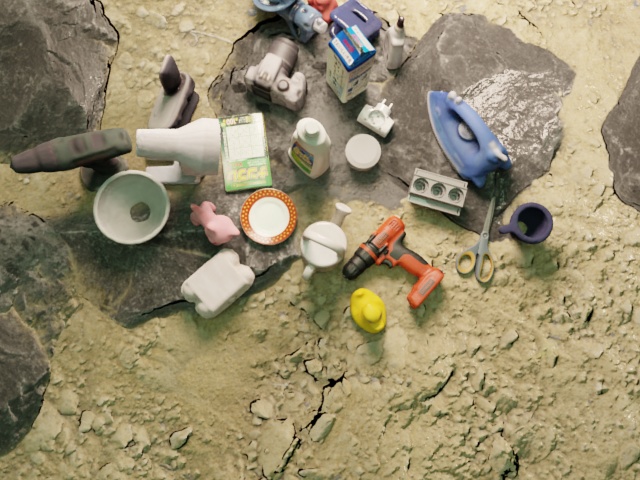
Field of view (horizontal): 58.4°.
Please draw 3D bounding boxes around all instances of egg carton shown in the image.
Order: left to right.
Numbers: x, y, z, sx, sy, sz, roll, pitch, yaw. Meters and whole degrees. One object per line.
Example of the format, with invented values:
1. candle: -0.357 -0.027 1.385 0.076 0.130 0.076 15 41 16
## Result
1. egg carton: -0.224 0.097 1.265 0.150 0.069 0.107 -43 85 -6

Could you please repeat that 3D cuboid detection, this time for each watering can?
1. watering can: 0.009 0.003 1.219 0.101 0.194 0.173 7 83 0

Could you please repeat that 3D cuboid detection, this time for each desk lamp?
1. desk lamp: -0.298 -0.185 1.227 0.203 0.213 0.118 -2 83 -1

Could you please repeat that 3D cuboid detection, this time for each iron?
1. iron: 0.329 -0.253 1.284 0.118 0.141 0.258 -34 85 -5

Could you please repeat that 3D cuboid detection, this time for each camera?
1. camera: -0.087 -0.390 1.314 0.143 0.101 0.137 24 83 2

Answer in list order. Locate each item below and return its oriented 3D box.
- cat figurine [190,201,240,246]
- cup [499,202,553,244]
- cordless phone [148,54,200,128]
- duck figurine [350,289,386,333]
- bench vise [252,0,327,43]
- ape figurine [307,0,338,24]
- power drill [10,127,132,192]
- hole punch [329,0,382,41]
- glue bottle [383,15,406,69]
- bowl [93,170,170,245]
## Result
1. cat figurine: -0.235 -0.036 1.258 0.128 0.117 0.067 42 84 4
2. cup: 0.447 -0.028 1.281 0.118 0.095 0.092 -15 83 -3
3. cordless phone: -0.338 -0.318 1.258 0.094 0.185 0.148 15 83 1
4. duck figurine: 0.108 0.155 1.256 0.077 0.086 0.104 -28 84 -4
5. bench vise: -0.065 -0.556 1.276 0.207 0.219 0.121 22 83 2
6. ape figurine: 0.007 -0.552 1.341 0.076 0.092 0.078 -14 83 -3
7. power drill: -0.503 -0.168 1.224 0.229 0.208 0.075 -20 83 -3
8. hole punch: 0.083 -0.508 1.337 0.108 0.091 0.101 41 84 4
9. glue bottle: 0.172 -0.455 1.290 0.037 0.173 0.078 -6 83 -1
10. bowl: -0.411 -0.068 1.280 0.167 0.074 0.167 0 83 -1
